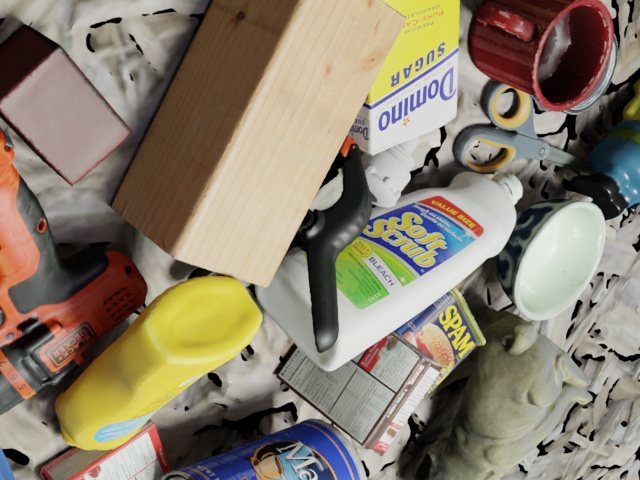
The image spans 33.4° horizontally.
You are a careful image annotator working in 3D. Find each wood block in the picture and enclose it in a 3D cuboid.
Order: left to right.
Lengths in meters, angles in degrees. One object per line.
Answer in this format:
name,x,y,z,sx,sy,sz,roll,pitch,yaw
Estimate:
wood block,-0.043,-0.085,0.718,0.090,0.091,0.206,21,100,-46

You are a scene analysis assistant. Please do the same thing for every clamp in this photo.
clamp,-0.005,0.001,0.784,0.171,0.120,0.039,-53,162,-17

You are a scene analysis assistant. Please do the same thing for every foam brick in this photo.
foam brick,-0.163,-0.081,0.643,0.051,0.053,0.078,-47,134,-10

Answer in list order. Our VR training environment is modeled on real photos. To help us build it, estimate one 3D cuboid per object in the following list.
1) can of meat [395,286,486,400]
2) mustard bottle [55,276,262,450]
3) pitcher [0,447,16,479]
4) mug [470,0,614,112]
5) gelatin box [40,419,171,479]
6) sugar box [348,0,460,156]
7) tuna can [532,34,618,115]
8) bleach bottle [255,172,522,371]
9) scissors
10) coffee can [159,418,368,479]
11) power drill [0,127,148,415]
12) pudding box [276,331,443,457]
can of meat,0.091,0.085,0.960,0.084,0.058,0.102,-43,135,-11
mustard bottle,-0.126,0.096,0.725,0.192,0.058,0.096,-41,170,39
pitcher,-0.291,0.193,0.610,0.242,0.149,0.145,-25,94,-16
mug,0.169,-0.163,0.863,0.117,0.082,0.093,12,106,-44
gelatin box,-0.161,0.181,0.814,0.089,0.030,0.073,-32,133,-25
sugar box,0.060,-0.159,0.797,0.093,0.048,0.176,-25,127,-28
tuna can,0.226,-0.156,0.952,0.086,0.034,0.086,-21,126,-31
bleach bottle,0.072,0.003,0.878,0.250,0.103,0.068,-32,159,-32
scissors,0.200,-0.101,0.974,0.201,0.016,0.096,-7,120,-38
coffee can,-0.046,0.210,0.842,0.140,0.103,0.103,-14,122,-39
power drill,-0.216,0.028,0.660,0.184,0.057,0.187,-39,136,-16
pudding box,0.031,0.109,0.879,0.090,0.114,0.039,-56,141,1
